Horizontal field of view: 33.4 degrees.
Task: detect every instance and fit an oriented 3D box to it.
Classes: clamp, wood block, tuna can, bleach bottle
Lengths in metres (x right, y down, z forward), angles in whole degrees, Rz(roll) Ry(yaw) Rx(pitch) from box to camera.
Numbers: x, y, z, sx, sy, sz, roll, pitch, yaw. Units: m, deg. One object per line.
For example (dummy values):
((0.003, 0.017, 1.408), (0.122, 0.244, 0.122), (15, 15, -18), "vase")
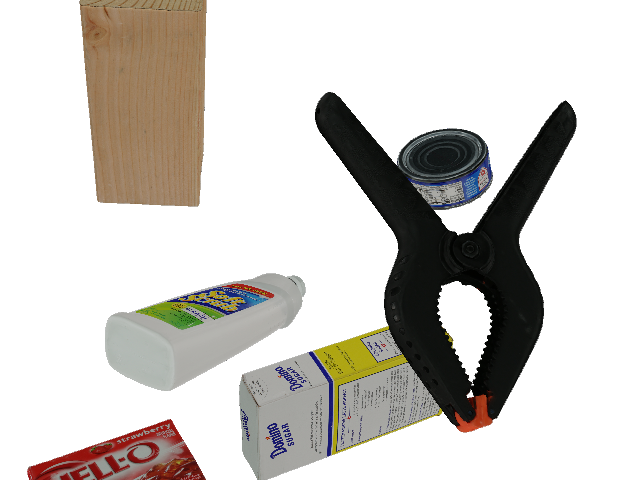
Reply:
((0.072, 0.004, 0.628), (0.164, 0.210, 0.036), (7, -18, -8), "clamp")
((-0.141, -0.132, 0.880), (0.090, 0.090, 0.206), (3, -43, -4), "wood block")
((0.114, -0.067, 0.987), (0.086, 0.034, 0.086), (-10, 37, 8), "tuna can")
((-0.109, 0.083, 1.160), (0.103, 0.068, 0.250), (18, 25, 32), "bleach bottle")

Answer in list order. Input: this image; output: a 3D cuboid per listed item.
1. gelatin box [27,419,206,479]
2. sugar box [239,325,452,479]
((-0.112, 0.142, 0.597), (0.089, 0.030, 0.073), (-16, 28, -20), "gelatin box")
((0.021, 0.127, 0.880), (0.176, 0.093, 0.048), (-14, 40, -20), "sugar box")
